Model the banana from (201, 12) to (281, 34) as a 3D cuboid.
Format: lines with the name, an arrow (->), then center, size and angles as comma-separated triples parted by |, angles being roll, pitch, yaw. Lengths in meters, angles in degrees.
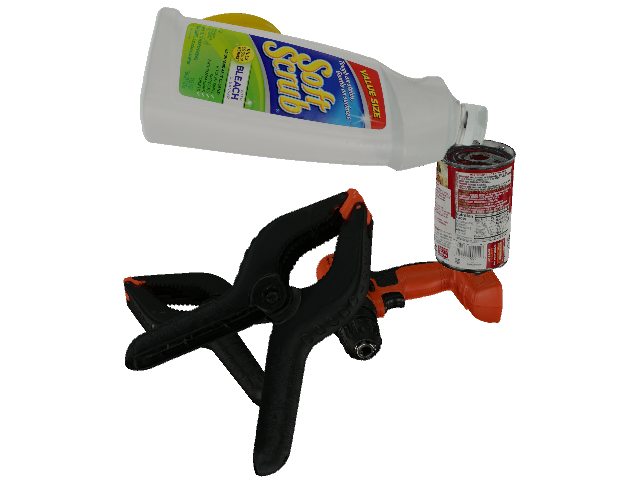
banana -> -0.095, -0.189, 1.036 | 0.070, 0.037, 0.197 | 44, 38, 20

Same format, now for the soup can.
soup can -> 0.136, -0.030, 0.943 | 0.068, 0.102, 0.068 | -1, 25, 0

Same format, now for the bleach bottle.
bleach bottle -> -0.002, -0.107, 0.796 | 0.251, 0.102, 0.068 | 7, -26, 0

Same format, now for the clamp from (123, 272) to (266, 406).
clamp -> -0.082, 0.066, 0.962 | 0.210, 0.036, 0.164 | 19, 37, 29

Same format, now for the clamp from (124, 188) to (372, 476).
clamp -> -0.021, 0.049, 0.623 | 0.120, 0.171, 0.039 | 44, -4, 20

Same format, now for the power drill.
power drill -> 0.096, 0.062, 1.150 | 0.187, 0.057, 0.184 | -5, 29, -9
